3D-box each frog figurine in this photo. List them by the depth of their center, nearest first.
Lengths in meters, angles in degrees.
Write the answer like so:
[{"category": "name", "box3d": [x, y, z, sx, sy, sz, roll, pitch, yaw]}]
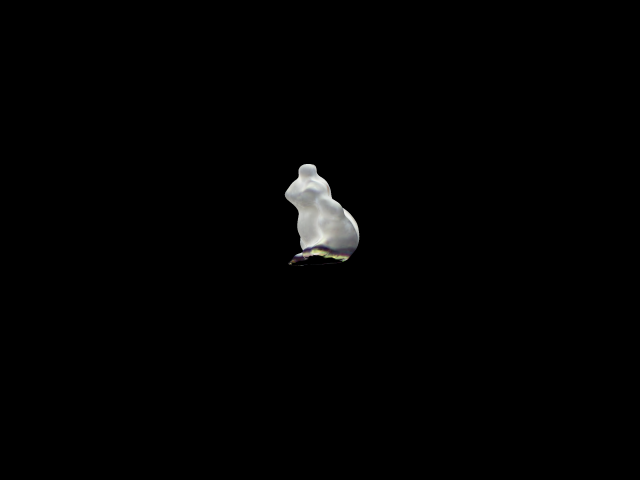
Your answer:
[{"category": "frog figurine", "box3d": [0.003, -0.043, 0.850, 0.123, 0.161, 0.136, 1, -14, -5]}]
